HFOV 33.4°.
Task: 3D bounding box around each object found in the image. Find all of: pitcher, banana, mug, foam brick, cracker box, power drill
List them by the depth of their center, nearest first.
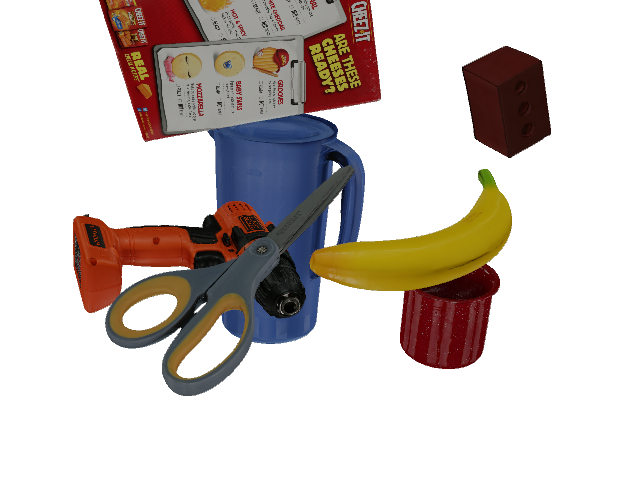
[{"bbox_3d":[0.082,0.003,0.787,0.197,0.037,0.070,-24,47,-38],"label":"banana"},{"bbox_3d":[-0.066,-0.182,0.900,0.213,0.164,0.072,-11,44,0],"label":"cracker box"},{"bbox_3d":[-0.119,0.022,0.947,0.187,0.057,0.185,-3,24,-20],"label":"power drill"},{"bbox_3d":[0.168,-0.125,0.958,0.053,0.078,0.051,-30,37,-16],"label":"foam brick"},{"bbox_3d":[0.117,0.062,1.024,0.093,0.081,0.117,-2,29,-11],"label":"mug"},{"bbox_3d":[-0.043,-0.013,1.165,0.144,0.243,0.149,-4,22,-17],"label":"pitcher"}]

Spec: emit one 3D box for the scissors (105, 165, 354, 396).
[{"bbox_3d":[-0.056,0.010,0.644,0.096,0.016,0.201,12,46,16],"label":"scissors"}]
